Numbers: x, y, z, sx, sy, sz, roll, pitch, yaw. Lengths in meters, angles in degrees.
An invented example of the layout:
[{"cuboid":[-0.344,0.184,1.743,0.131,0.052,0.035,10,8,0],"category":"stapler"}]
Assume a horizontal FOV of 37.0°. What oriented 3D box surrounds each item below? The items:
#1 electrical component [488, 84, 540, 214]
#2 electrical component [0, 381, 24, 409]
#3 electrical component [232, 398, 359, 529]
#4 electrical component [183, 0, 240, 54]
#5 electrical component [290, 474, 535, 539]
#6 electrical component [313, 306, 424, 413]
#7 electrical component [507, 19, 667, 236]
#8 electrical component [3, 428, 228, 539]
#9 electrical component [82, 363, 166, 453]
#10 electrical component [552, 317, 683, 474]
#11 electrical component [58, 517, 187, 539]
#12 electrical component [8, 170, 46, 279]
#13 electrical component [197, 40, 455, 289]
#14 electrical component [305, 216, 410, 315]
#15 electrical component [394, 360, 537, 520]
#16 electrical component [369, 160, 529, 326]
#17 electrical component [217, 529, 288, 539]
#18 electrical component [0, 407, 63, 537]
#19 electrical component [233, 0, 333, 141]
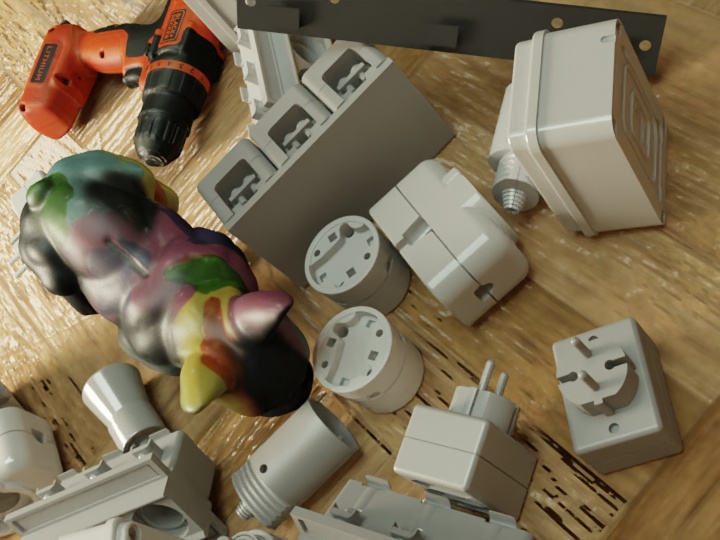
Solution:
[{"cuboid":[0.103,-0.072,0.668,0.043,0.043,0.081,2,66,35],"category":"electrical component"},{"cuboid":[-0.305,0.103,0.813,0.054,0.095,0.059,32,85,42],"category":"electrical component"},{"cuboid":[-0.044,0.122,0.657,0.081,0.043,0.043,-45,48,5],"category":"electrical component"},{"cuboid":[-0.099,-0.230,0.852,0.057,0.113,0.078,-18,55,22],"category":"electrical component"},{"cuboid":[0.031,0.156,0.566,0.121,0.078,0.063,8,45,38],"category":"electrical component"},{"cuboid":[0.007,0.057,0.657,0.055,0.047,0.055,-17,56,26],"category":"electrical component"},{"cuboid":[0.130,-0.077,0.605,0.057,0.113,0.078,-6,61,29],"category":"electrical component"},{"cuboid":[-0.156,0.155,0.699,0.121,0.078,0.063,-25,31,21],"category":"electrical component"},{"cuboid":[-0.161,0.102,0.752,0.044,0.044,0.065,-45,53,4],"category":"electrical component"},{"cuboid":[0.126,0.059,0.554,0.047,0.077,0.065,-22,54,23],"category":"electrical component"},{"cuboid":[-0.122,0.210,0.616,0.056,0.109,0.108,-20,54,27],"category":"electrical component"},{"cuboid":[-0.262,-0.025,0.889,0.076,0.047,0.083,-45,48,5],"category":"electrical component"},{"cuboid":[-0.024,-0.076,0.726,0.150,0.089,0.061,-45,48,4],"category":"electrical component"},{"cuboid":[0.000,0.000,0.694,0.055,0.047,0.055,-17,56,26],"category":"electrical component"},{"cuboid":[0.064,0.088,0.587,0.047,0.066,0.076,8,69,37],"category":"electrical component"},{"cuboid":[0.057,-0.021,0.662,0.059,0.054,0.095,-42,49,7],"category":"electrical component"},{"cuboid":[-0.063,0.169,0.630,0.035,0.061,0.035,-16,57,26],"category":"electrical component"},{"cuboid":[-0.267,0.154,0.784,0.095,0.054,0.059,-39,49,10],"category":"electrical component"},{"cuboid":[-0.053,-0.145,0.803,0.063,0.079,0.121,-45,44,35],"category":"electrical component"}]
